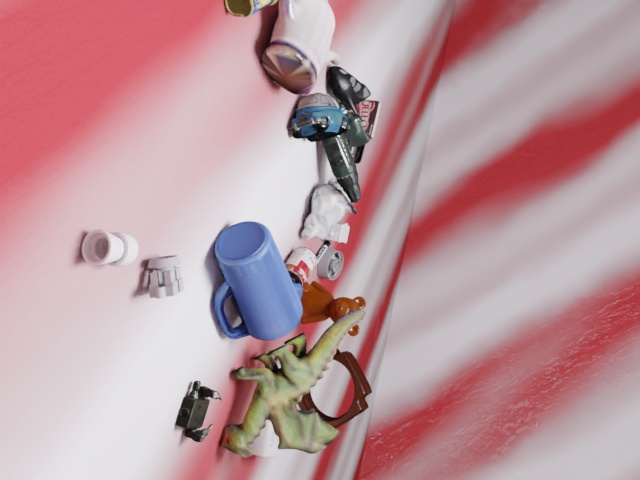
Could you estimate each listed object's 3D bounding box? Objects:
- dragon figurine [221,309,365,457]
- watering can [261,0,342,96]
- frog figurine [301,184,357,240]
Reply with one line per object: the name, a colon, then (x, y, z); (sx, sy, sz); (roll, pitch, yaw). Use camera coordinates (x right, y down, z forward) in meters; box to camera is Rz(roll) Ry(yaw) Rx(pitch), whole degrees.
dragon figurine: (-0.040, 0.340, 1.138); (0.121, 0.411, 0.245); (87, -21, -77)
watering can: (-0.021, -0.395, 1.055); (0.343, 0.104, 0.227); (50, 54, -66)
frog figurine: (0.004, -0.069, 1.379); (0.160, 0.124, 0.136); (-39, 165, -4)
